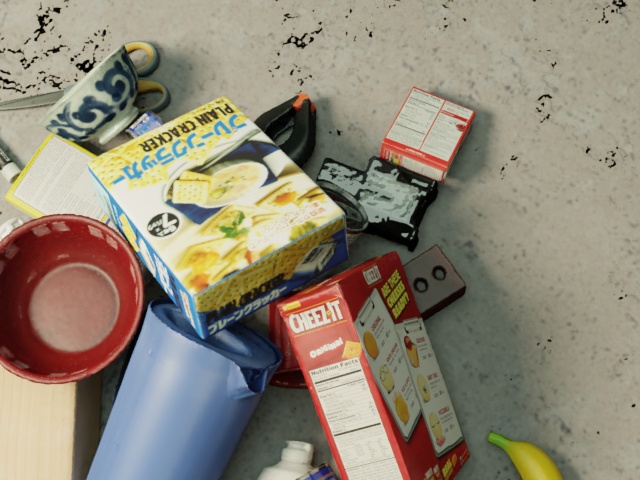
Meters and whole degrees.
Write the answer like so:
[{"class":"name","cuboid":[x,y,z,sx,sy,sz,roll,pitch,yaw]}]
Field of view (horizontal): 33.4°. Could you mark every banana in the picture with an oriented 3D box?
[{"class":"banana","cuboid":[0.207,0.278,1.012,0.070,0.037,0.198,-12,73,22]}]

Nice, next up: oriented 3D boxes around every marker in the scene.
[{"class":"marker","cuboid":[-0.370,-0.110,1.178,0.020,0.020,0.121,-41,76,-5]}]

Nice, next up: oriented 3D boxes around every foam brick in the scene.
[{"class":"foam brick","cuboid":[0.101,0.050,1.070,0.078,0.051,0.053,-33,75,-3]}]

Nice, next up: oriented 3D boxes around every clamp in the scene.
[{"class":"clamp","cuboid":[-0.067,-0.083,1.125,0.120,0.039,0.171,19,69,22]}]

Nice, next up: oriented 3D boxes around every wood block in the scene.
[{"class":"wood block","cuboid":[-0.273,0.139,1.068,0.090,0.091,0.206,-2,76,5]}]

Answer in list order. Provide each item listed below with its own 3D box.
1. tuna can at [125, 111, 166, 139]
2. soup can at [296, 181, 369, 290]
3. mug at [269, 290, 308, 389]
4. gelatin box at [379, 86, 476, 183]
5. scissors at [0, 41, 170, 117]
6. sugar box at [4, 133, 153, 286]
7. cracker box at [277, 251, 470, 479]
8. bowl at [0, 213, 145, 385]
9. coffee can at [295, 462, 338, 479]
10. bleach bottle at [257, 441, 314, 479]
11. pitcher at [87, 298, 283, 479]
[{"class":"tuna can","cuboid":[-0.162,-0.094,1.117,0.086,0.086,0.033,43,82,14]},{"class":"soup can","cuboid":[-0.007,0.001,1.062,0.068,0.068,0.102,45,121,14]},{"class":"mug","cuboid":[0.001,0.099,1.056,0.117,0.093,0.081,7,69,-24]},{"class":"gelatin box","cuboid":[0.112,-0.110,1.107,0.073,0.030,0.089,23,57,11]},{"class":"scissors","cuboid":[-0.263,-0.180,1.185,0.202,0.016,0.096,6,75,7]},{"class":"sugar box","cuboid":[-0.234,-0.034,1.131,0.176,0.048,0.093,31,80,9]},{"class":"cracker box","cuboid":[0.053,0.132,0.967,0.072,0.164,0.214,-20,91,24]},{"class":"bowl","cuboid":[-0.240,0.059,1.008,0.162,0.055,0.162,-1,75,3]},{"class":"coffee can","cuboid":[0.001,0.283,0.940,0.103,0.103,0.140,-33,77,-3]},{"class":"bleach bottle","cuboid":[-0.029,0.319,1.012,0.102,0.068,0.251,7,74,5]},{"class":"pitcher","cuboid":[-0.147,0.182,1.006,0.145,0.149,0.243,25,99,1]}]
